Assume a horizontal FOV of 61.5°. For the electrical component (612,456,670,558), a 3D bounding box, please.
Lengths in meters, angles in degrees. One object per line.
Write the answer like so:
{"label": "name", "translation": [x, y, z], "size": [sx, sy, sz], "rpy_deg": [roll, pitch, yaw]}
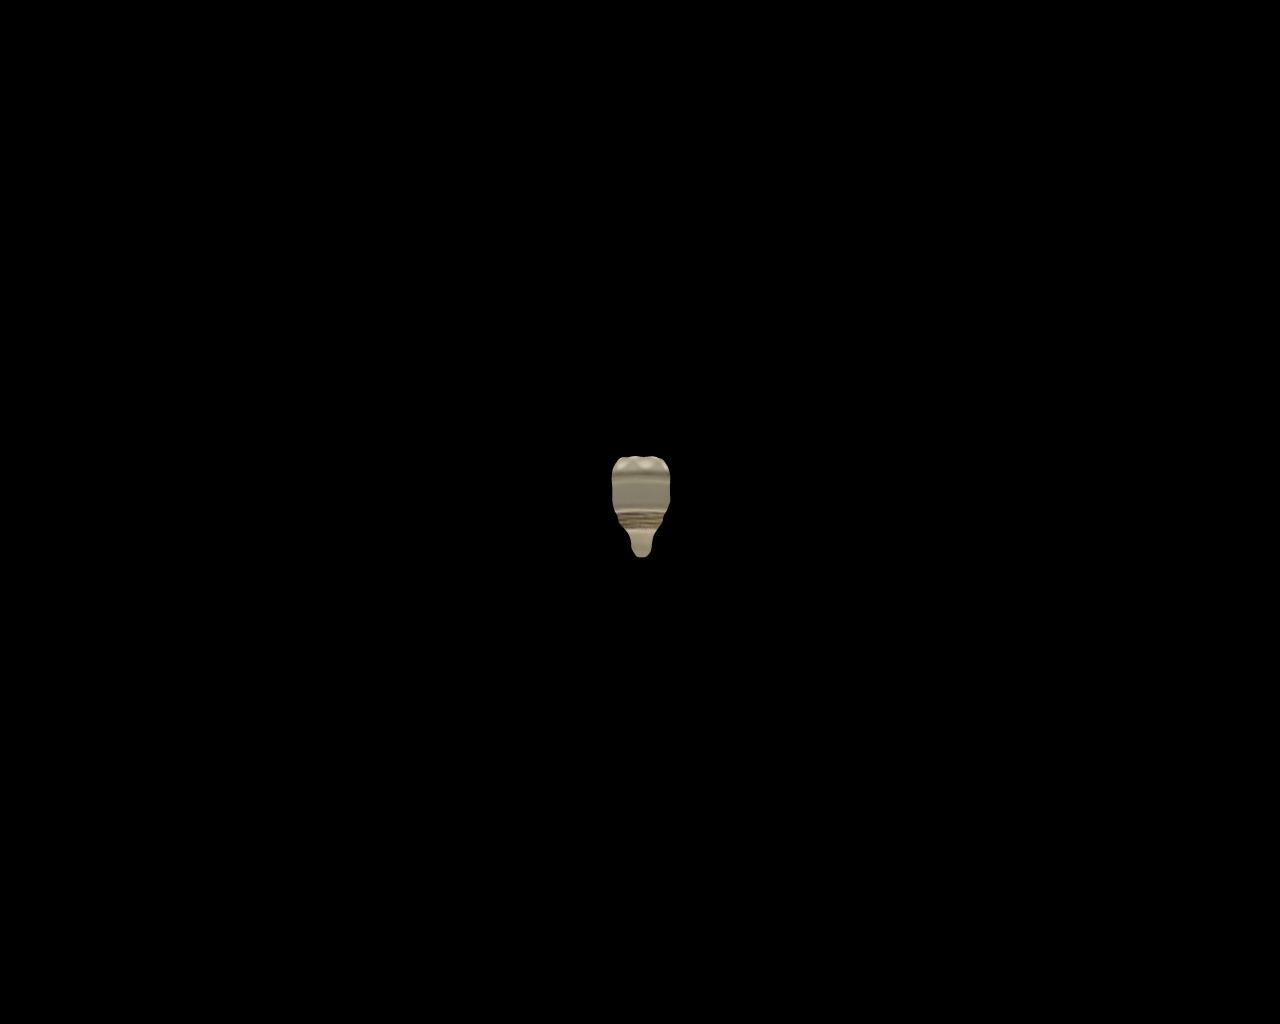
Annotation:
{"label": "electrical component", "translation": [0.001, -0.003, 0.650], "size": [0.035, 0.061, 0.035], "rpy_deg": [0, -2, 0]}
